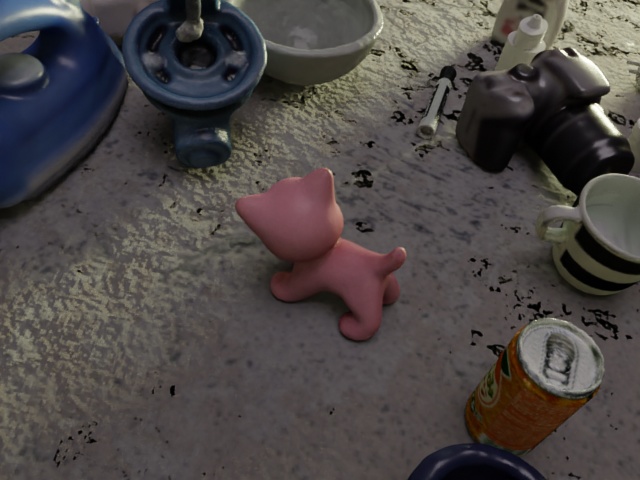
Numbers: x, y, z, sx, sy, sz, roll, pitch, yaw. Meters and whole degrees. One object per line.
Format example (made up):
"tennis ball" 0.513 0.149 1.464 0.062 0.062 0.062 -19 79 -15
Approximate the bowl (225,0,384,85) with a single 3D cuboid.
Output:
"bowl" -0.019 -0.220 0.622 0.167 0.075 0.167 4 52 -5

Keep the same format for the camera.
"camera" 0.230 -0.112 0.557 0.143 0.101 0.136 -12 55 -17

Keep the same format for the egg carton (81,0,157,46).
"egg carton" -0.202 -0.262 0.632 0.150 0.069 0.107 -15 56 -19

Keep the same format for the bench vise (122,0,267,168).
"bench vise" -0.122 -0.201 0.499 0.122 0.220 0.207 -20 57 -22

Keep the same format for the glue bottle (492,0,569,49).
"glue bottle" 0.263 -0.303 0.665 0.078 0.173 0.037 28 54 14

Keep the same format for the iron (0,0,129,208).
"iron" -0.256 -0.144 0.486 0.118 0.141 0.258 23 52 10

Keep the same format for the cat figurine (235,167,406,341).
"cat figurine" 0.004 0.002 0.424 0.127 0.118 0.067 24 53 11

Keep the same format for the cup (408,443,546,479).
"cup" 0.085 0.181 0.309 0.092 0.095 0.117 -17 56 -20
